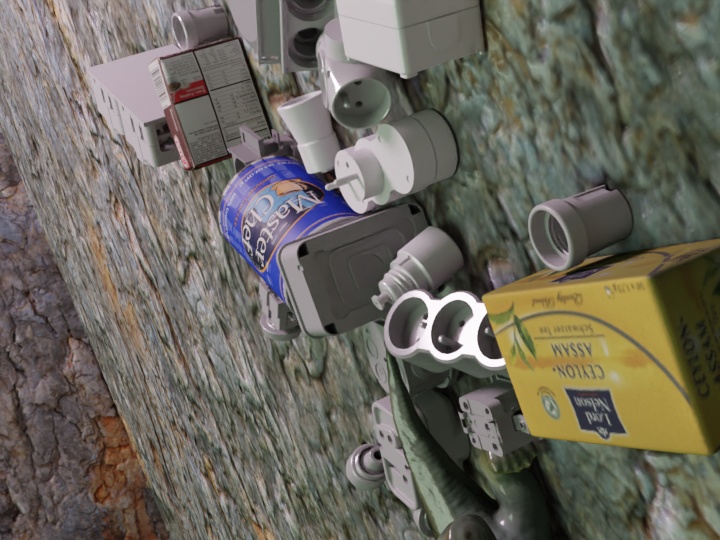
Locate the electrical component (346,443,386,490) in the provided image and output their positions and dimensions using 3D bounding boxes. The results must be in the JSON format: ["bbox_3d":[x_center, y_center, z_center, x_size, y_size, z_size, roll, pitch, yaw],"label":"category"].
[{"bbox_3d":[0.011,0.195,1.081,0.043,0.043,0.062,61,156,18],"label":"electrical component"}]

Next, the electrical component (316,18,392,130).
[{"bbox_3d":[-0.006,-0.153,0.763,0.077,0.044,0.079,-105,9,-46],"label":"electrical component"}]

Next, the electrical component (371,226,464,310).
[{"bbox_3d":[0.041,0.001,0.798,0.040,0.078,0.040,45,162,19],"label":"electrical component"}]

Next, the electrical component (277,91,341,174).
[{"bbox_3d":[-0.039,-0.115,0.919,0.044,0.044,0.065,14,128,64],"label":"electrical component"}]

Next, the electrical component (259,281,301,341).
[{"bbox_3d":[-0.083,0.043,1.158,0.066,0.048,0.055,45,141,44],"label":"electrical component"}]

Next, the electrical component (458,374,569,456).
[{"bbox_3d":[0.107,0.097,0.746,0.081,0.064,0.042,6,114,66],"label":"electrical component"}]

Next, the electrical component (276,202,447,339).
[{"bbox_3d":[0.000,0.000,0.836,0.057,0.113,0.078,-9,101,68],"label":"electrical component"}]

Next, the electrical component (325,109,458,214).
[{"bbox_3d":[0.010,-0.074,0.800,0.138,0.074,0.052,-17,94,68],"label":"electrical component"}]

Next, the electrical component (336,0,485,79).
[{"bbox_3d":[0.027,-0.167,0.691,0.096,0.062,0.061,33,139,55],"label":"electrical component"}]

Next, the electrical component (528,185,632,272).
[{"bbox_3d":[0.126,-0.025,0.613,0.040,0.046,0.040,49,151,39],"label":"electrical component"}]

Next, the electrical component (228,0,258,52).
[{"bbox_3d":[-0.074,-0.224,0.887,0.080,0.051,0.080,49,151,40],"label":"electrical component"}]

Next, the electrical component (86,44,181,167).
[{"bbox_3d":[-0.214,-0.179,1.176,0.186,0.105,0.060,41,146,49],"label":"electrical component"}]

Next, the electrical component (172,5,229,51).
[{"bbox_3d":[-0.159,-0.242,1.072,0.040,0.046,0.040,49,151,40],"label":"electrical component"}]

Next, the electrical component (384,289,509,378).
[{"bbox_3d":[0.088,0.050,0.750,0.138,0.074,0.052,2,72,49],"label":"electrical component"}]

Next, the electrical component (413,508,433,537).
[{"bbox_3d":[0.080,0.219,0.944,0.055,0.048,0.066,23,131,50],"label":"electrical component"}]

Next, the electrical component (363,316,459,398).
[{"bbox_3d":[0.042,0.065,0.882,0.080,0.051,0.080,49,151,39],"label":"electrical component"}]

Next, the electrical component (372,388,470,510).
[{"bbox_3d":[0.054,0.148,0.918,0.054,0.059,0.095,30,136,57],"label":"electrical component"}]

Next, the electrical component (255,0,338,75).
[{"bbox_3d":[-0.040,-0.215,0.797,0.063,0.079,0.121,-102,10,-45],"label":"electrical component"}]

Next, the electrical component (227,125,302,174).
[{"bbox_3d":[-0.084,-0.096,1.010,0.042,0.064,0.081,41,145,51],"label":"electrical component"}]
